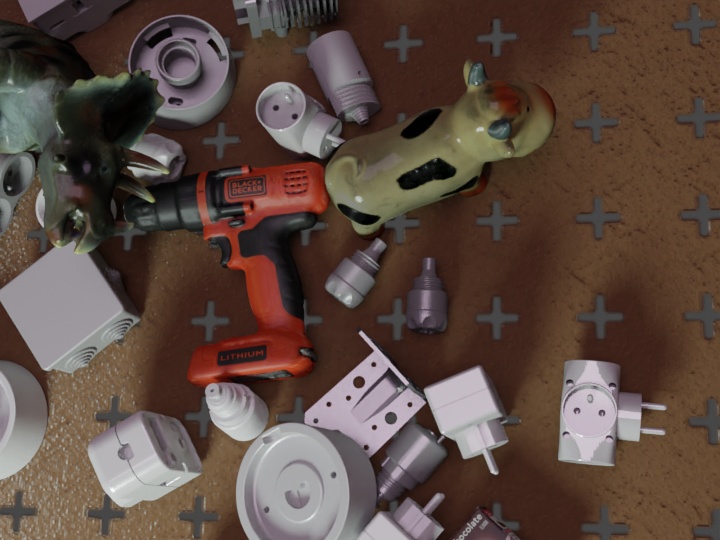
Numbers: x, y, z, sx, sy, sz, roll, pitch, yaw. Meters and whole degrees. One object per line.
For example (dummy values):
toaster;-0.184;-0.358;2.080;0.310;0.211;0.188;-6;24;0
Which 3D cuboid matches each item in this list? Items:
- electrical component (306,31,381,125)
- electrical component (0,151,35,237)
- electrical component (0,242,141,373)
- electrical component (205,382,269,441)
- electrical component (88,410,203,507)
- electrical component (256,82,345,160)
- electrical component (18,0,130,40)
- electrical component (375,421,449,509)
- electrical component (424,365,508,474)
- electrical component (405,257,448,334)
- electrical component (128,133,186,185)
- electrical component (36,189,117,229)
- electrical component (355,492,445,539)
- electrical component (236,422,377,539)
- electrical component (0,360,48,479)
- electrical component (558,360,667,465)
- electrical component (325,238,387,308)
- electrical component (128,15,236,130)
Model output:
electrical component;-0.012;-0.163;0.940;0.043;0.043;0.081;-25;73;6
electrical component;-0.364;-0.061;0.989;0.074;0.052;0.138;23;83;17
electrical component;-0.253;0.032;0.945;0.100;0.048;0.099;-38;72;2
electrical component;-0.105;0.112;0.881;0.040;0.078;0.040;-8;62;16
electrical component;-0.177;0.154;0.874;0.059;0.095;0.053;-30;73;4
electrical component;-0.042;-0.120;0.919;0.079;0.077;0.044;26;84;17
electrical component;-0.239;-0.308;1.015;0.186;0.060;0.105;-30;73;4
electrical component;0.036;0.156;0.856;0.040;0.040;0.078;40;88;18
electrical component;0.090;0.121;0.830;0.047;0.083;0.075;-24;73;6
electrical component;0.056;0.020;0.887;0.035;0.035;0.061;0;75;13
electrical component;-0.192;-0.103;0.966;0.062;0.043;0.043;23;83;18
electrical component;-0.249;-0.054;0.955;0.044;0.065;0.044;-1;87;28
electrical component;0.039;0.202;0.831;0.047;0.065;0.076;40;88;18
electrical component;-0.037;0.176;0.852;0.108;0.060;0.108;-6;79;32
electrical component;-0.335;0.127;0.934;0.108;0.060;0.108;-3;76;12
electrical component;0.195;0.112;0.829;0.079;0.044;0.077;3;78;13
electrical component;0.000;0.000;0.904;0.035;0.035;0.061;36;84;18
electrical component;-0.163;-0.180;0.979;0.099;0.064;0.099;0;79;-1
